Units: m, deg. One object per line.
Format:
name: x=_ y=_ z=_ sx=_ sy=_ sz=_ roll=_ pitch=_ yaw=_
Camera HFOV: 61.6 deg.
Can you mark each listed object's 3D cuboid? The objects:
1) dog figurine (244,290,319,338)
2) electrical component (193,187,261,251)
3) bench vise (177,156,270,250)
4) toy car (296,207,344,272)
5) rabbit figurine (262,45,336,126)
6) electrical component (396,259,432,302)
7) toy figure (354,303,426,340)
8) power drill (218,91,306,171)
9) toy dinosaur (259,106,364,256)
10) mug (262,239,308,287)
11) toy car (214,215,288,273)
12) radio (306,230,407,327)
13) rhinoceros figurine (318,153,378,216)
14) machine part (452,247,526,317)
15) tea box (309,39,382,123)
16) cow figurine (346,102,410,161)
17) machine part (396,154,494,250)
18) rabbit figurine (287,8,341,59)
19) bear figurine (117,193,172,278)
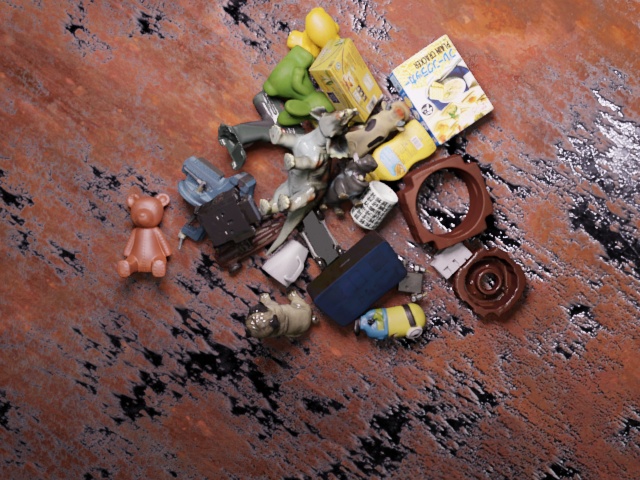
dog figurine: x=-0.087 y=0.196 z=1.289 sx=0.172 sy=0.190 sz=0.121 roll=-6 pitch=94 yaw=-2
electrical component: x=-0.206 y=-0.052 z=1.235 sx=0.134 sy=0.058 sz=0.114 roll=-24 pitch=116 yaw=9
bench vise: x=-0.264 y=-0.081 z=1.313 sx=0.223 sy=0.129 sz=0.240 roll=33 pitch=113 yaw=-12
toy car: x=-0.003 y=-0.004 z=1.345 sx=0.073 sy=0.056 sz=0.201 roll=-30 pitch=95 yaw=-5
rabbit figurine: x=-0.037 y=-0.341 z=1.254 sx=0.170 sy=0.121 sz=0.159 roll=40 pitch=67 yaw=-2
electrical component: x=0.235 y=0.104 z=1.357 sx=0.078 sy=0.045 sz=0.102 roll=11 pitch=93 yaw=-2
toy figure: x=0.175 y=0.205 z=1.347 sx=0.180 sy=0.082 sz=0.089 roll=0 pitch=95 yaw=2
power drill: x=-0.124 y=-0.238 z=1.282 sx=0.207 sy=0.086 sz=0.232 roll=-29 pitch=89 yaw=-27
toy dinosaur: x=-0.028 y=-0.148 z=1.247 sx=0.192 sy=0.131 sz=0.404 roll=-11 pitch=135 yaw=-34
mug: x=-0.076 y=0.054 z=1.324 sx=0.080 sy=0.110 sz=0.107 roll=38 pitch=83 yaw=-30
toy car: x=-0.173 y=0.005 z=1.346 sx=0.202 sy=0.053 sz=0.089 roll=-28 pitch=90 yaw=2
radio: x=0.094 y=0.098 z=1.322 sx=0.229 sy=0.073 sz=0.131 roll=-40 pitch=119 yaw=3
rhinoceros figurine: x=0.067 y=-0.134 z=1.289 sx=0.073 sy=0.190 sz=0.112 roll=18 pitch=55 yaw=-31
machine part: x=0.423 y=0.104 z=1.354 sx=0.179 sy=0.056 sz=0.179 roll=0 pitch=94 yaw=-2
tea box: x=0.061 y=-0.357 z=1.216 sx=0.169 sy=0.068 sz=0.098 roll=48 pitch=65 yaw=-41
cow figurine: x=0.130 y=-0.265 z=1.293 sx=0.195 sy=0.127 sz=0.085 roll=-35 pitch=99 yaw=4
machine part: x=0.303 y=-0.092 z=1.314 sx=0.201 sy=0.087 sz=0.200 roll=-24 pitch=99 yaw=-4
rabbit figurine: x=0.001 y=-0.467 z=1.258 sx=0.122 sy=0.173 sz=0.162 roll=-35 pitch=89 yaw=-2
bear figurine: x=-0.423 y=-0.015 z=1.307 sx=0.120 sy=0.132 sz=0.195 roll=3 pitch=99 yaw=-7
